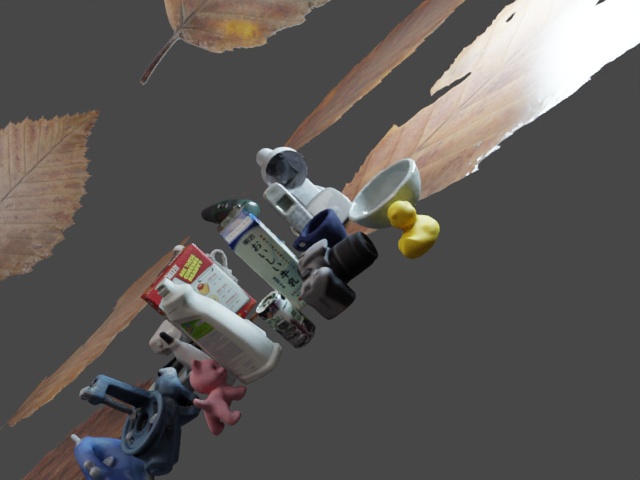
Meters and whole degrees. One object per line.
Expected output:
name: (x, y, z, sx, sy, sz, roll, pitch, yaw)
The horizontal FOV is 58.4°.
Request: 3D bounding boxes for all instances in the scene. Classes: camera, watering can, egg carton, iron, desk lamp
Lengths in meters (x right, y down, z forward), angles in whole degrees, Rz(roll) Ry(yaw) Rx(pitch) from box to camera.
camera: (0.031, 0.047, 1.044, 0.136, 0.101, 0.143, -38, 19, 20)
watering can: (-0.336, 0.092, 1.598, 0.100, 0.194, 0.173, -29, 24, 40)
egg carton: (-0.403, 0.262, 1.578, 0.150, 0.069, 0.107, -29, 24, 40)
iron: (-0.403, 0.435, 1.079, 0.119, 0.142, 0.257, -52, 19, -21)
desk lamp: (-0.084, -0.166, 1.578, 0.118, 0.214, 0.203, -46, 18, -4)

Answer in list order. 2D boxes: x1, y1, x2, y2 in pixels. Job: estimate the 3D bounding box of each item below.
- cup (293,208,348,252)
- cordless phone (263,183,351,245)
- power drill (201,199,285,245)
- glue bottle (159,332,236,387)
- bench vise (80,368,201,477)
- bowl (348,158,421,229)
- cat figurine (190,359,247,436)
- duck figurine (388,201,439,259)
cup: (0.011, 0.004, 1.191, 0.117, 0.095, 0.091, -39, 19, 19)
cordless phone: (-0.028, -0.082, 1.318, 0.148, 0.185, 0.094, -49, 19, -11)
power drill: (-0.206, -0.030, 1.557, 0.229, 0.209, 0.076, -18, 32, 54)
glue bottle: (-0.247, 0.236, 1.122, 0.078, 0.173, 0.037, -20, 30, 52)
bench vise: (-0.344, 0.314, 1.087, 0.121, 0.220, 0.207, -43, 18, 7)
bowl: (0.139, -0.076, 1.119, 0.167, 0.075, 0.167, -39, 19, 17)
cat figurine: (-0.198, 0.268, 1.034, 0.067, 0.118, 0.127, -39, 19, 16)
duck figurine: (0.148, -0.025, 0.967, 0.077, 0.086, 0.104, -34, 21, 31)
